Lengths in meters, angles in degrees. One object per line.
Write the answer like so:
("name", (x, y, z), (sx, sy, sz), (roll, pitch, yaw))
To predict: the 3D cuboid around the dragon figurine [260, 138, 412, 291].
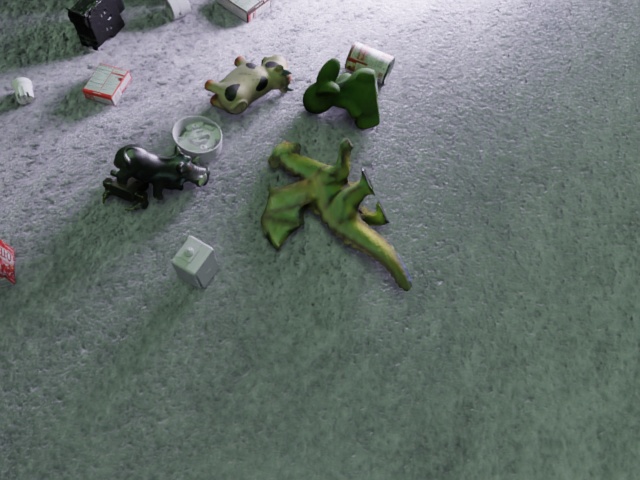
("dragon figurine", (0.003, -0.052, 1.033), (0.242, 0.120, 0.418), (-21, 64, 5))
